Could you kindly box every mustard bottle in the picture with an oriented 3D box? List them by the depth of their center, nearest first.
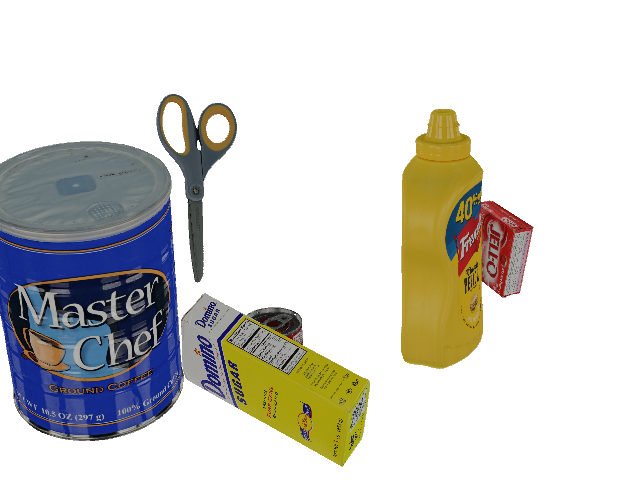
[{"bbox_3d":[0.094,-0.006,0.820,0.058,0.192,0.096,8,22,28],"label":"mustard bottle"}]

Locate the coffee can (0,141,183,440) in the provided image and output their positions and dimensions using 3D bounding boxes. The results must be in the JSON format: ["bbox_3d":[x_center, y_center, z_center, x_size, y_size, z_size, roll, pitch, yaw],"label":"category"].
[{"bbox_3d":[-0.133,0.028,0.612,0.103,0.140,0.103,1,32,-1],"label":"coffee can"}]

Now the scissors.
[{"bbox_3d":[-0.119,-0.063,1.143,0.096,0.202,0.016,-16,-4,-22],"label":"scissors"}]

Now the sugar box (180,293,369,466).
[{"bbox_3d":[-0.043,0.125,0.958,0.176,0.093,0.048,24,50,17],"label":"sugar box"}]

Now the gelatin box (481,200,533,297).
[{"bbox_3d":[0.203,0.009,1.224,0.030,0.089,0.073,-11,32,-27],"label":"gelatin box"}]

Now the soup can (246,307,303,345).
[{"bbox_3d":[-0.052,0.136,1.203,0.068,0.102,0.068,-2,24,1],"label":"soup can"}]
